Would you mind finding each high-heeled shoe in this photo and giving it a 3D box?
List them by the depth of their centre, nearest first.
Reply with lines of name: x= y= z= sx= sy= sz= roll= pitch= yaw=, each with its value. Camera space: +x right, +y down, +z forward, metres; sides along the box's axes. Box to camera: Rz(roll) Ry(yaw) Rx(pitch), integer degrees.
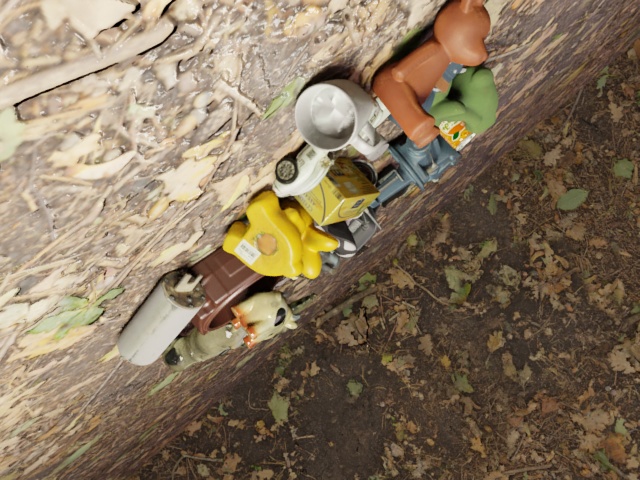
high-heeled shoe: x=-0.002 y=-0.003 z=1.117 sx=0.145 sy=0.086 sz=0.248 roll=-16 pitch=153 yaw=-7

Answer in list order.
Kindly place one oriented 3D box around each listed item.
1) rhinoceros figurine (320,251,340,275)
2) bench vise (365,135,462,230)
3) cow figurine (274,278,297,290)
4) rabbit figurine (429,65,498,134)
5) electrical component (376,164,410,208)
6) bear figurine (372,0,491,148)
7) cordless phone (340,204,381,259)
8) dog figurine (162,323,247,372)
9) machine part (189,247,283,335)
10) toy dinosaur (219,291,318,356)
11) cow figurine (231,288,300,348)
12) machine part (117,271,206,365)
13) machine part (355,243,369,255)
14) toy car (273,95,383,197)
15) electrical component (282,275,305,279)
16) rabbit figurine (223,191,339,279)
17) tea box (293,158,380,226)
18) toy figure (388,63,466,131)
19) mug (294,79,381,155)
rhinoceros figurine: x=-0.007 y=0.035 z=1.270 sx=0.190 sy=0.112 sz=0.073 roll=29 pitch=76 yaw=-65
bench vise: x=0.181 y=-0.141 z=1.150 sx=0.240 sy=0.129 sz=0.223 roll=-39 pitch=170 yaw=8
cow figurine: x=-0.122 y=0.092 z=1.205 sx=0.167 sy=0.068 sz=0.098 roll=-41 pitch=164 yaw=-14
rabbit figurine: x=0.235 y=-0.240 z=0.987 sx=0.170 sy=0.121 sz=0.159 roll=-26 pitch=176 yaw=4
electrical component: x=0.176 y=-0.141 z=1.279 sx=0.119 sy=0.075 sz=0.047 roll=-40 pitch=168 yaw=-18
bear figurine: x=0.175 y=-0.241 z=0.753 sx=0.196 sy=0.132 sz=0.120 roll=-37 pitch=171 yaw=12
cordless phone: x=0.096 y=-0.046 z=1.391 sx=0.146 sy=0.089 sz=0.184 roll=-48 pitch=-177 yaw=32
dog figurine: x=-0.244 y=0.215 z=1.124 sx=0.190 sy=0.121 sz=0.172 roll=-37 pitch=173 yaw=-11
machine part: x=-0.159 y=0.078 z=0.989 sx=0.201 sy=0.087 sz=0.201 roll=-36 pitch=170 yaw=-22
toy dinosaur: x=-0.155 y=0.206 z=1.319 sx=0.471 sy=0.105 sz=0.198 roll=-32 pitch=174 yaw=30
cow figurine: x=-0.099 y=0.141 z=1.012 sx=0.127 sy=0.085 sz=0.194 roll=-30 pitch=166 yaw=-17
machine part: x=-0.259 y=0.129 z=0.875 sx=0.243 sy=0.079 sz=0.079 roll=-48 pitch=167 yaw=29
machine part: x=0.092 y=-0.008 z=1.454 sx=0.084 sy=0.039 sz=0.139 roll=-38 pitch=-151 yaw=16
toy car: x=0.009 y=-0.133 z=0.791 sx=0.201 sy=0.056 sz=0.073 roll=-44 pitch=168 yaw=15
electrical component: x=-0.059 y=0.035 z=1.072 sx=0.045 sy=0.078 sz=0.102 roll=-14 pitch=140 yaw=-35
rabbit figurine: x=-0.050 y=-0.016 z=0.885 sx=0.121 sy=0.162 sz=0.173 roll=-59 pitch=180 yaw=24
tea box: x=0.026 y=-0.087 z=0.927 sx=0.068 sy=0.098 sz=0.169 roll=-46 pitch=166 yaw=23
toy figure: x=0.177 y=-0.252 z=0.892 sx=0.154 sy=0.058 sz=0.064 roll=-49 pitch=172 yaw=19
mug: x=0.036 y=-0.158 z=0.683 sx=0.080 sy=0.109 sz=0.107 roll=-55 pitch=177 yaw=34
